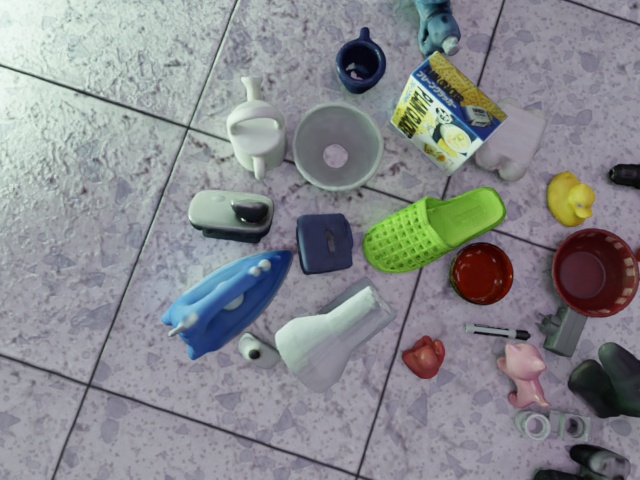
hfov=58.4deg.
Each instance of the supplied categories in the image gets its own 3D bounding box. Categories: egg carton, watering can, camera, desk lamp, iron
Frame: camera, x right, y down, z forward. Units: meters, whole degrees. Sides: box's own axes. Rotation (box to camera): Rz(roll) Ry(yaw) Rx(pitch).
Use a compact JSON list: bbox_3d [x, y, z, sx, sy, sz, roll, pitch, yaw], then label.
[{"bbox_3d":[0.357,-0.188,1.072,0.107,0.069,0.150,24,82,1],"label":"egg carton"},{"bbox_3d":[-0.112,-0.197,0.990,0.101,0.194,0.173,-27,84,-6],"label":"watering can"},{"bbox_3d":[0.444,0.423,0.973,0.137,0.101,0.143,14,82,0],"label":"camera"},{"bbox_3d":[0.034,0.144,0.938,0.203,0.213,0.118,-38,85,-7],"label":"desk lamp"},{"bbox_3d":[-0.149,0.089,0.974,0.258,0.141,0.118,-39,85,-7],"label":"iron"}]

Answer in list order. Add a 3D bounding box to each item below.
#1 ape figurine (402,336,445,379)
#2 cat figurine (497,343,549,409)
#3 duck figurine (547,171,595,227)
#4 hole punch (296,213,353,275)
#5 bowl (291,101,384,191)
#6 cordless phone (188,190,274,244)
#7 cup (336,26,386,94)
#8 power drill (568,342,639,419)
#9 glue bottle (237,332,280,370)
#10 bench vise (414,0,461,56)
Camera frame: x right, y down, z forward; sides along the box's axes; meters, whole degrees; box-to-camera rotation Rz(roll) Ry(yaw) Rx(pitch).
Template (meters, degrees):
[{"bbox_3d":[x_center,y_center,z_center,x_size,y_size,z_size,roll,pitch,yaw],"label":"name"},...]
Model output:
[{"bbox_3d":[0.184,0.206,0.997,0.078,0.092,0.076,-1,82,-2],"label":"ape figurine"},{"bbox_3d":[0.358,0.231,0.988,0.067,0.117,0.128,-21,83,-5],"label":"cat figurine"},{"bbox_3d":[0.470,-0.081,1.053,0.077,0.086,0.104,-13,83,-4],"label":"duck figurine"},{"bbox_3d":[0.009,0.004,1.019,0.101,0.091,0.109,-9,82,-4],"label":"hole punch"},{"bbox_3d":[0.031,-0.163,1.052,0.167,0.074,0.167,0,82,-2],"label":"bowl"},{"bbox_3d":[-0.154,-0.054,0.972,0.147,0.185,0.094,3,82,-2],"label":"cordless phone"},{"bbox_3d":[0.073,-0.325,1.066,0.091,0.095,0.118,6,82,-1],"label":"cup"},{"bbox_3d":[0.504,0.254,0.946,0.229,0.208,0.076,44,83,4],"label":"power drill"},{"bbox_3d":[-0.105,0.185,0.947,0.078,0.173,0.037,35,82,3],"label":"glue bottle"},{"bbox_3d":[0.225,-0.450,1.028,0.121,0.219,0.207,-33,84,-6],"label":"bench vise"}]
